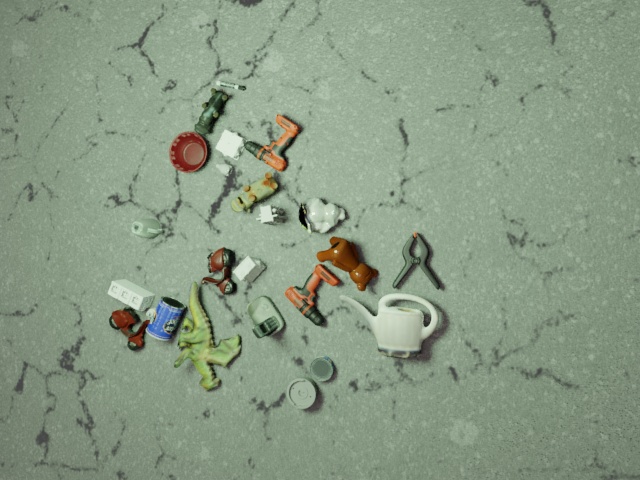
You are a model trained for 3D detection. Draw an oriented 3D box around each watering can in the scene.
[{"bbox_3d":[0.237,0.296,1.799,0.347,0.104,0.224,2,90,11],"label":"watering can"}]

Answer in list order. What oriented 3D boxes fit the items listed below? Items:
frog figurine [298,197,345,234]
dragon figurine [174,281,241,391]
[{"bbox_3d":[0.006,-0.095,1.885,0.160,0.120,0.139,-16,75,-23],"label":"frog figurine"},{"bbox_3d":[-0.420,0.380,1.969,0.242,0.122,0.409,12,93,-4],"label":"dragon figurine"}]
